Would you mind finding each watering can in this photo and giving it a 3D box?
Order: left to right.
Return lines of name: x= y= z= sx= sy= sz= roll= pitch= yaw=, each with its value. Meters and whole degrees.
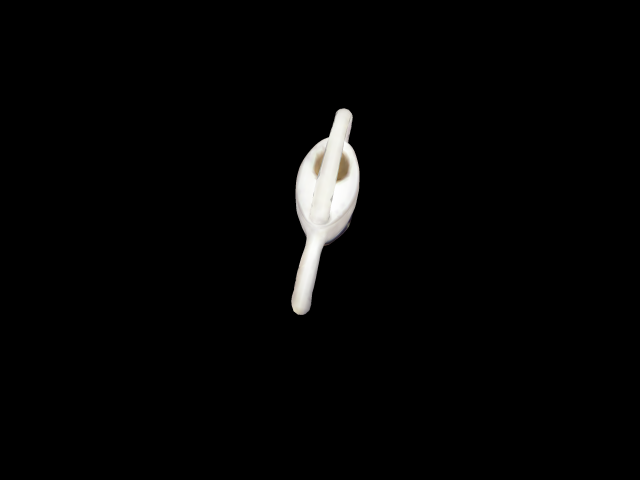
watering can: x=0.003 y=-0.043 z=0.850 sx=0.104 sy=0.352 sz=0.221 roll=13 pitch=-15 yaw=3
